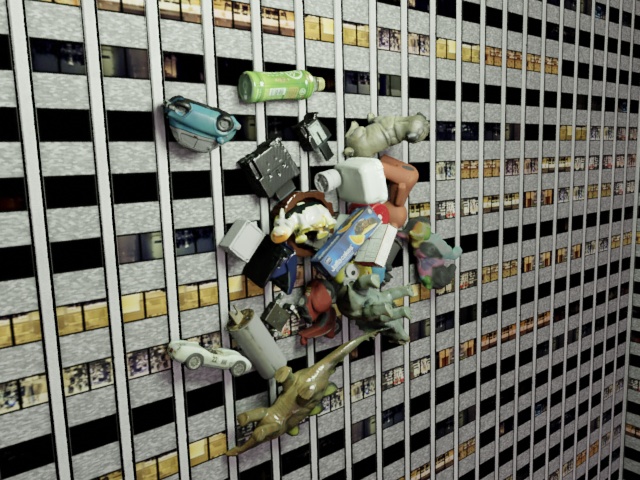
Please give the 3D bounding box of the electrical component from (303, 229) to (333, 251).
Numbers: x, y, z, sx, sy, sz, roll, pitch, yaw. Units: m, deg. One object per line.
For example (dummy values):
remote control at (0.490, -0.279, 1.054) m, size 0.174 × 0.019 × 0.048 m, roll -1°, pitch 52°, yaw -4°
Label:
electrical component at (-0.003, -0.004, 1.342) m, size 0.094 × 0.021 × 0.063 m, roll 20°, pitch 85°, yaw -41°

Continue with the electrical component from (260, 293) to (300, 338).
electrical component at (-0.100, 0.194, 1.342) m, size 0.102 × 0.045 × 0.078 m, roll -52°, pitch 125°, yaw -21°

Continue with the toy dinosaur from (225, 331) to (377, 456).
toy dinosaur at (-0.044, 0.375, 1.324) m, size 0.471 × 0.105 × 0.198 m, roll -41°, pitch 151°, yaw -2°

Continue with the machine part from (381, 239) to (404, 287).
machine part at (0.194, 0.062, 1.566) m, size 0.084 × 0.039 × 0.139 m, roll 35°, pitch 76°, yaw -27°

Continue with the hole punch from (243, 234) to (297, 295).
hole punch at (-0.105, 0.060, 1.273) m, size 0.092 × 0.142 × 0.115 m, roll 28°, pitch 92°, yaw -35°

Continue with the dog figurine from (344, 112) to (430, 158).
dog figurine at (0.173, -0.268, 1.411) m, size 0.172 × 0.191 × 0.121 m, roll -50°, pitch 122°, yaw -21°

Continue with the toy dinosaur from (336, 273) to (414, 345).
toy dinosaur at (0.118, 0.169, 1.399) m, size 0.404 × 0.192 × 0.131 m, roll 28°, pitch 48°, yaw -45°

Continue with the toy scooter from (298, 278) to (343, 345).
toy scooter at (-0.012, 0.197, 1.395) m, size 0.135 × 0.075 × 0.183 m, roll -33°, pitch 119°, yaw -32°

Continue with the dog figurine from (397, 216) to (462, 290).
dog figurine at (0.309, 0.036, 1.613) m, size 0.219 × 0.109 × 0.191 m, roll 26°, pitch 82°, yaw -33°

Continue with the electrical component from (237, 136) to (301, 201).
electrical component at (-0.115, -0.162, 1.281) m, size 0.115 × 0.058 × 0.134 m, roll -43°, pitch 119°, yaw -24°

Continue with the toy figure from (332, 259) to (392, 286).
toy figure at (0.111, 0.091, 1.467) m, size 0.180 × 0.089 × 0.082 m, roll -1°, pitch 83°, yaw -38°

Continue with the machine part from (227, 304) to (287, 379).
machine part at (-0.149, 0.249, 1.291) m, size 0.079 × 0.079 × 0.243 m, roll -44°, pitch 119°, yaw -26°

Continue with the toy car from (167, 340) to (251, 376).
toy car at (-0.247, 0.266, 1.216) m, size 0.201 × 0.074 × 0.056 m, roll 20°, pitch 83°, yaw -38°

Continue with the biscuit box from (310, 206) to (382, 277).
biscuit box at (0.065, 0.003, 1.336) m, size 0.059 × 0.063 × 0.202 m, roll 49°, pitch 69°, yaw -20°

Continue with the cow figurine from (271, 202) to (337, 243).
cow figurine at (-0.052, -0.046, 1.257) m, size 0.167 × 0.068 × 0.098 m, roll -11°, pitch 61°, yaw -38°

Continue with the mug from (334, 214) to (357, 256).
mug at (0.063, -0.016, 1.420) m, size 0.109 × 0.081 × 0.107 m, roll 18°, pitch 78°, yaw -63°

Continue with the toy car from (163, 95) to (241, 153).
toy car at (-0.256, -0.236, 1.134) m, size 0.161 × 0.109 × 0.102 m, roll 11°, pitch 107°, yaw -30°

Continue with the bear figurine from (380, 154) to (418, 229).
bear figurine at (0.200, -0.124, 1.516) m, size 0.120 × 0.132 × 0.195 m, roll -58°, pitch 167°, yaw -59°

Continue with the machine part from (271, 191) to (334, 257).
machine part at (-0.041, -0.043, 1.354) m, size 0.179 × 0.056 × 0.179 m, roll -7°, pitch 100°, yaw -39°

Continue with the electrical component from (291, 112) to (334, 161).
electrical component at (-0.011, -0.256, 1.356) m, size 0.075 × 0.048 × 0.119 m, roll -49°, pitch 122°, yaw -23°
